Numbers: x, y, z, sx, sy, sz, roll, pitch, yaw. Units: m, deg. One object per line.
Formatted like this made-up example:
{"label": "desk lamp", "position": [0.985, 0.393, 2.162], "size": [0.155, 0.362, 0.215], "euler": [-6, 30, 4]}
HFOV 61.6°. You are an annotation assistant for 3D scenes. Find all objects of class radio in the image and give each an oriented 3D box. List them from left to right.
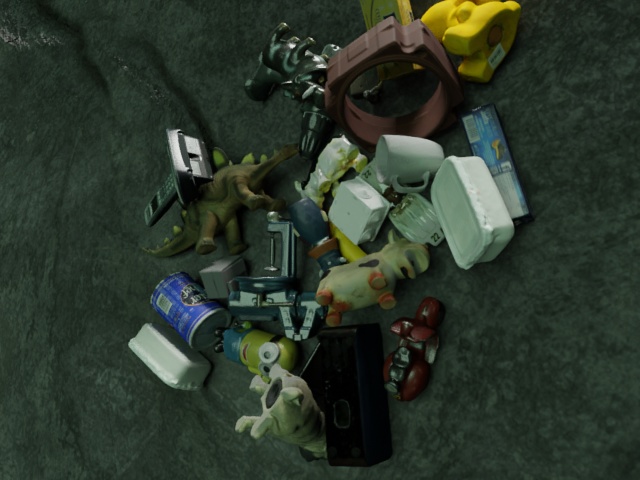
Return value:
{"label": "radio", "position": [0.060, 0.256, 0.903], "size": [0.073, 0.131, 0.229], "euler": [-11, 77, 24]}

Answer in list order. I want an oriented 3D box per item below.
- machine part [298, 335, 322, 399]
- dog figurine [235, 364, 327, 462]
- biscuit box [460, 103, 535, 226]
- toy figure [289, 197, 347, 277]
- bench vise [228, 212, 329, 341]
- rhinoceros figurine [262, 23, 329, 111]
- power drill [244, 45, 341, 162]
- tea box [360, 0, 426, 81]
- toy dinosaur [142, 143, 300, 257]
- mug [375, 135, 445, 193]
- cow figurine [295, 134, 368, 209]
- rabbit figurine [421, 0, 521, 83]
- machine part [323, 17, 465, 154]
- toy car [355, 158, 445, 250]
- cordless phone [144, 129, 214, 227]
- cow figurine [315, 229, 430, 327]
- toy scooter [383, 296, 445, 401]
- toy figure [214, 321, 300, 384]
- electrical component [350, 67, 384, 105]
{"label": "machine part", "position": [-0.013, 0.239, 0.983], "size": [0.139, 0.084, 0.039], "euler": [-57, 19, -3]}
{"label": "dog figurine", "position": [-0.019, 0.300, 0.893], "size": [0.172, 0.190, 0.121], "euler": [-25, 38, 61]}
{"label": "biscuit box", "position": [0.290, -0.120, 0.884], "size": [0.059, 0.062, 0.202], "euler": [-19, 73, 25]}
{"label": "toy figure", "position": [-0.001, -0.003, 0.975], "size": [0.064, 0.058, 0.154], "euler": [-29, 90, 40]}
{"label": "bench vise", "position": [-0.067, 0.066, 1.012], "size": [0.224, 0.128, 0.240], "euler": [-2, 85, 25]}
{"label": "rhinoceros figurine", "position": [-0.040, -0.321, 1.009], "size": [0.112, 0.073, 0.190], "euler": [-46, 66, 7]}
{"label": "power drill", "position": [-0.052, -0.292, 1.085], "size": [0.208, 0.086, 0.232], "euler": [26, 93, 32]}
{"label": "tea box", "position": [0.129, -0.376, 0.960], "size": [0.068, 0.098, 0.169], "euler": [-12, 102, 27]}
{"label": "toy dinosaur", "position": [-0.222, -0.063, 1.127], "size": [0.471, 0.105, 0.199], "euler": [-38, 59, 22]}
{"label": "mug", "position": [0.156, -0.127, 0.905], "size": [0.107, 0.080, 0.110], "euler": [-3, 52, -9]}
{"label": "cow figurine", "position": [0.006, -0.124, 1.029], "size": [0.167, 0.068, 0.098], "euler": [-48, 50, 9]}
{"label": "rabbit figurine", "position": [0.244, -0.376, 0.927], "size": [0.173, 0.121, 0.162], "euler": [35, 99, 47]}
{"label": "machine part", "position": [0.123, -0.248, 0.902], "size": [0.201, 0.201, 0.087], "euler": [-26, 45, 31]}
{"label": "toy car", "position": [0.145, -0.065, 0.955], "size": [0.073, 0.056, 0.202], "euler": [-47, 63, 13]}
{"label": "cordless phone", "position": [-0.311, -0.121, 1.102], "size": [0.184, 0.088, 0.147], "euler": [-40, 55, 31]}
{"label": "cow figurine", "position": [0.091, 0.057, 0.899], "size": [0.195, 0.085, 0.127], "euler": [-22, 29, 15]}
{"label": "toy scooter", "position": [0.145, 0.179, 0.869], "size": [0.075, 0.135, 0.183], "euler": [20, 92, 27]}
{"label": "toy figure", "position": [-0.122, 0.206, 1.037], "size": [0.180, 0.089, 0.082], "euler": [10, 123, 38]}
{"label": "electrical component", "position": [0.091, -0.311, 1.031], "size": [0.078, 0.045, 0.102], "euler": [-1, 81, 26]}
